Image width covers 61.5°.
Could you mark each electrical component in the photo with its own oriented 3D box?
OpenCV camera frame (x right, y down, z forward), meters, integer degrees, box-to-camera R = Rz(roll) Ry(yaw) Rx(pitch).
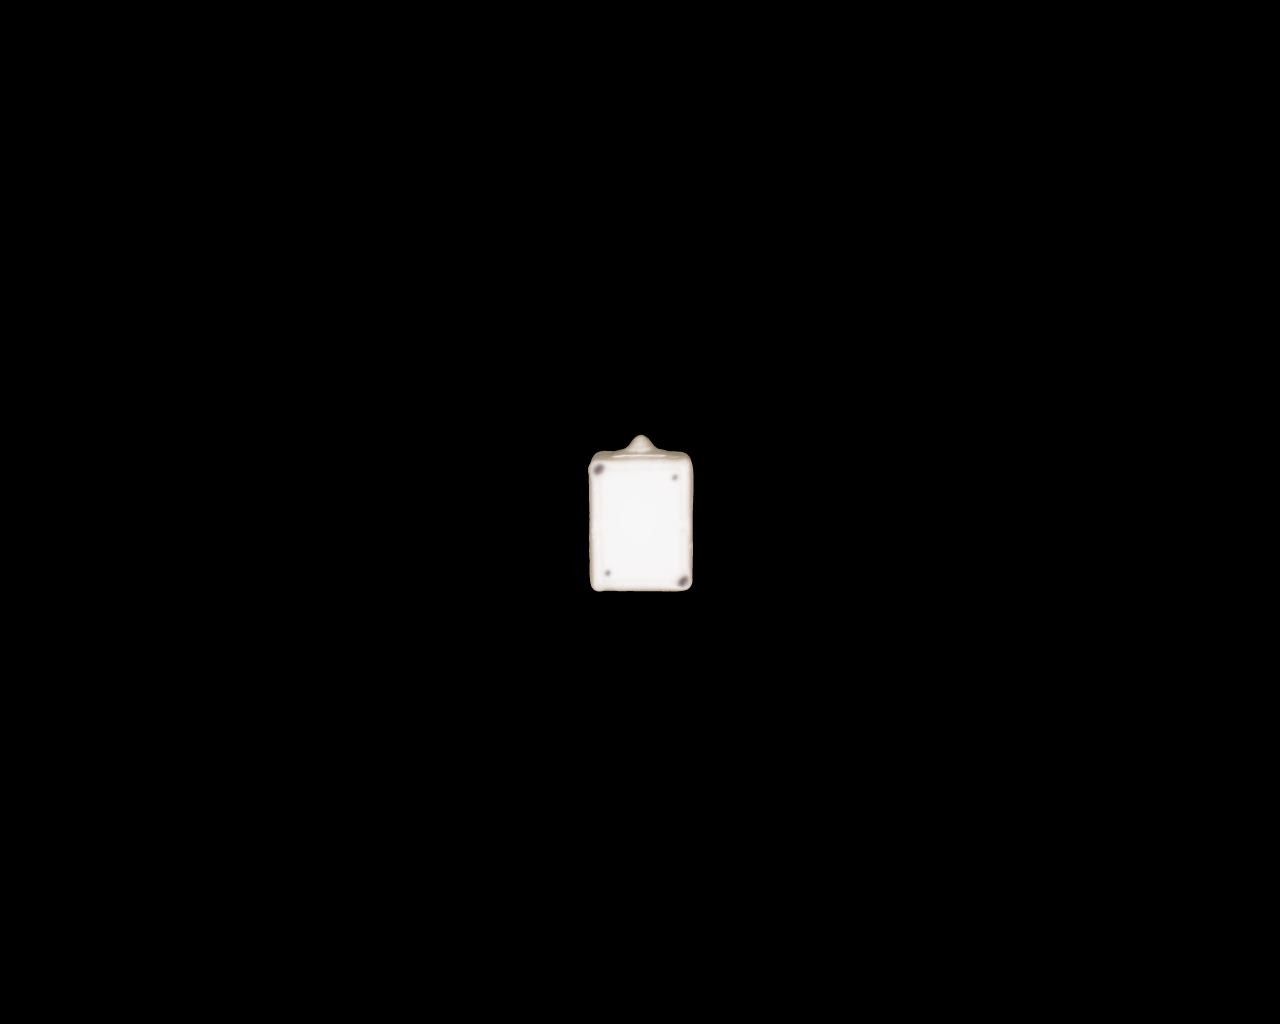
[{"bbox_3d":[0.001,-0.003,0.650,0.062,0.096,0.061,0,8,0],"label":"electrical component"}]
